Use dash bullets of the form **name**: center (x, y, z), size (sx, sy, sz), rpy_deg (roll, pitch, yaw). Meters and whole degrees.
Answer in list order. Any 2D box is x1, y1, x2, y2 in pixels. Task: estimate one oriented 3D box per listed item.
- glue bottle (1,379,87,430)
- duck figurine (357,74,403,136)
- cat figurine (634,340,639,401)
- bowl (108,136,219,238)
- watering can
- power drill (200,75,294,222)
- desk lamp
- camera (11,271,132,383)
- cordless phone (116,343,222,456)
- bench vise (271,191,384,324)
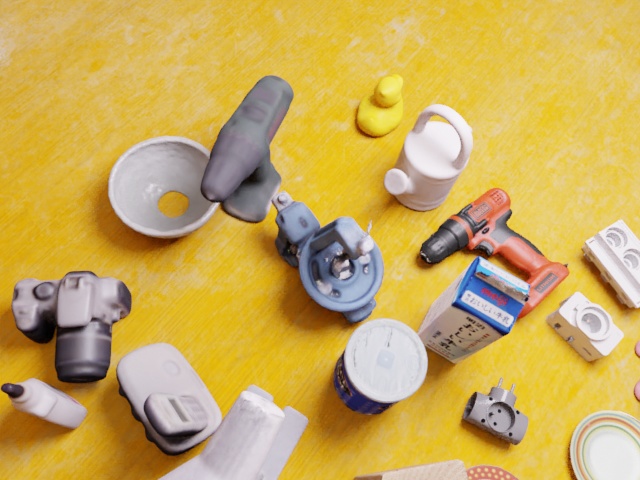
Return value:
- **glue bottle**: center (-0.341, 0.192, 0.690), size (0.078, 0.173, 0.037), rpy_deg (26, 67, 6)
- **duck figurine**: center (0.107, -0.232, 0.959), size (0.077, 0.086, 0.105), rpy_deg (32, 68, 8)
- **cat figurine**: center (0.505, 0.191, 0.803), size (0.067, 0.118, 0.128), rpy_deg (13, 67, 0)
- **bowl**: center (-0.226, -0.069, 0.864), size (0.167, 0.075, 0.167), rpy_deg (2, 67, -5)
- **watering can**: center (0.168, -0.123, 0.861), size (0.101, 0.194, 0.173), rpy_deg (26, 67, 6)
- **power drill**: center (-0.101, -0.112, 0.822), size (0.075, 0.208, 0.230), rpy_deg (19, 67, 3)
- **desk lamp**: center (-0.102, 0.261, 0.663), size (0.118, 0.213, 0.203), rpy_deg (29, 68, 7)
- **camera**: center (-0.332, 0.117, 0.762), size (0.143, 0.101, 0.137), rpy_deg (-4, 68, -7)
- **cordless phone**: center (-0.194, 0.186, 0.701), size (0.094, 0.185, 0.147), rpy_deg (-37, 75, -18)
- **bench vise**: center (0.001, 0.012, 0.774), size (0.207, 0.220, 0.122), rpy_deg (31, 68, 8)
